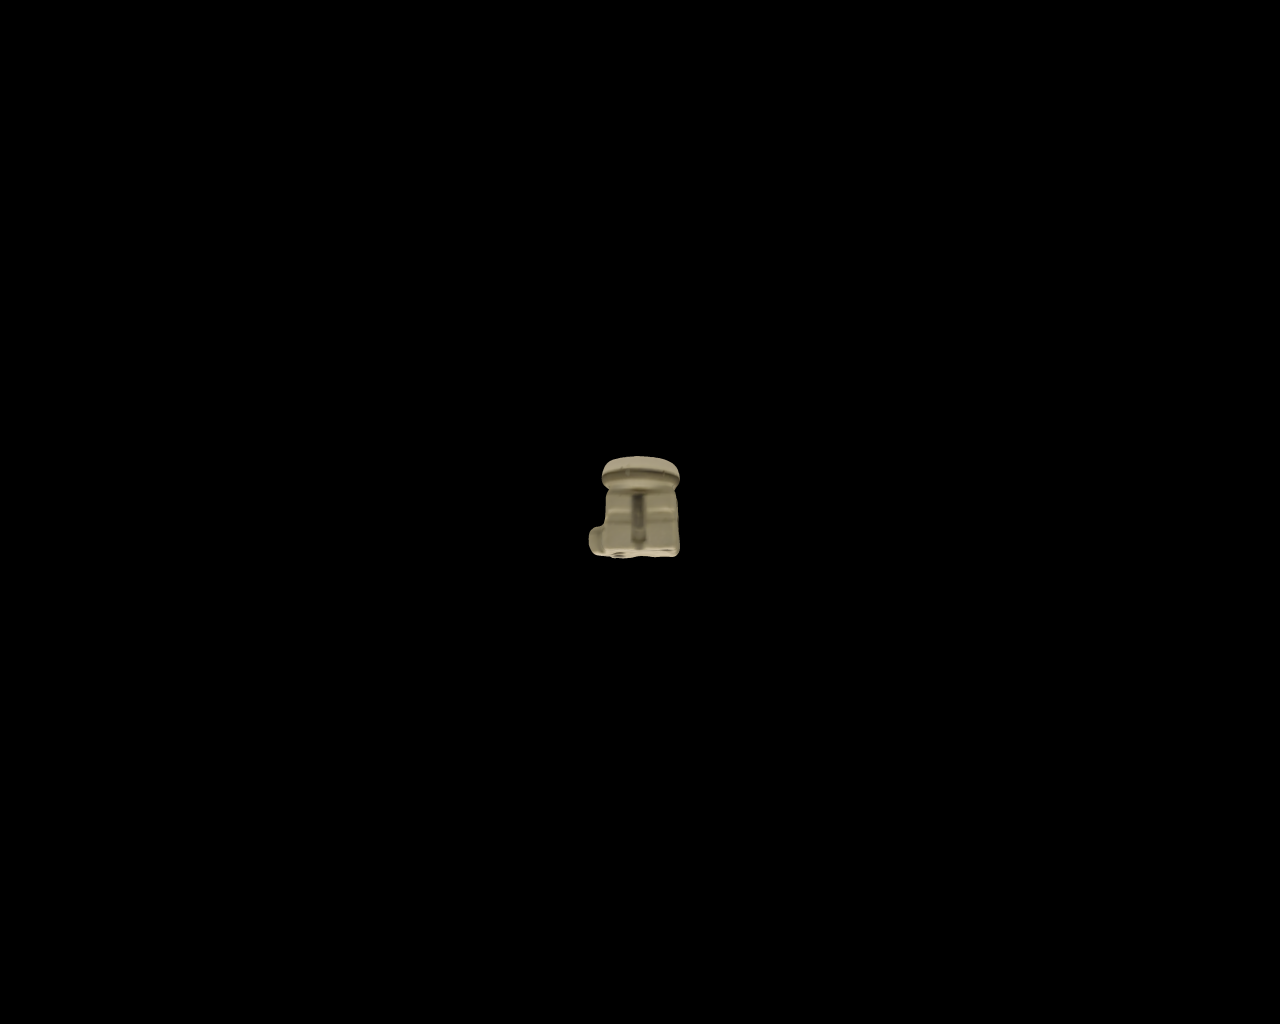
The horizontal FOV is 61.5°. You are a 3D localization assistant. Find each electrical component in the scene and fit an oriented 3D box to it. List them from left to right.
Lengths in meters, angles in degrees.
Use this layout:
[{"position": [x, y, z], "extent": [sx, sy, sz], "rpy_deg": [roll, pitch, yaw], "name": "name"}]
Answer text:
[{"position": [0.001, -0.003, 0.650], "extent": [0.066, 0.055, 0.048], "rpy_deg": [0, -11, 2], "name": "electrical component"}]
